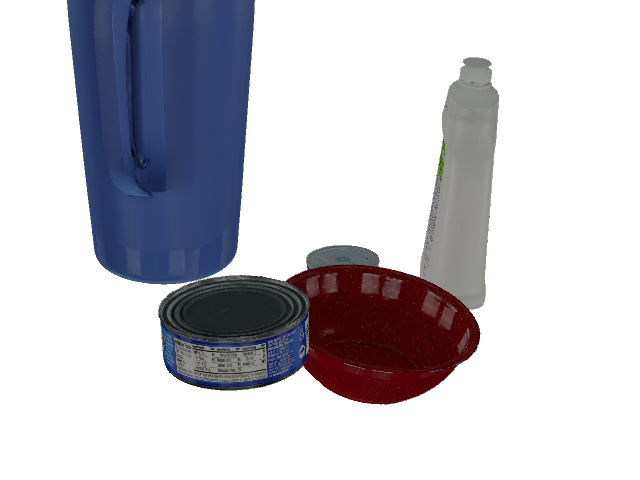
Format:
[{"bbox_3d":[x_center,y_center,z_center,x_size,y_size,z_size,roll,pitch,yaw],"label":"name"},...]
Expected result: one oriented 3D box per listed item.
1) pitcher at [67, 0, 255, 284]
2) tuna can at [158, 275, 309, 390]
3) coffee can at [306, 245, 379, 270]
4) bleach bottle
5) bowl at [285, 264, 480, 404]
[{"bbox_3d":[-0.114,-0.091,0.752,0.149,0.243,0.145,-15,30,-34],"label":"pitcher"},{"bbox_3d":[-0.048,0.052,0.610,0.086,0.034,0.086,-1,21,0],"label":"tuna can"},{"bbox_3d":[0.032,0.090,1.519,0.103,0.140,0.103,-1,21,0],"label":"coffee can"},{"bbox_3d":[0.146,-0.060,1.088,0.068,0.251,0.102,2,29,-1],"label":"bleach bottle"},{"bbox_3d":[0.041,0.080,0.836,0.162,0.055,0.162,7,26,-4],"label":"bowl"}]
